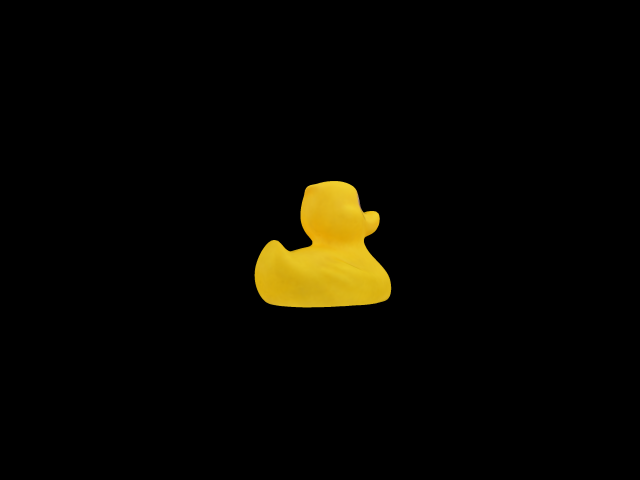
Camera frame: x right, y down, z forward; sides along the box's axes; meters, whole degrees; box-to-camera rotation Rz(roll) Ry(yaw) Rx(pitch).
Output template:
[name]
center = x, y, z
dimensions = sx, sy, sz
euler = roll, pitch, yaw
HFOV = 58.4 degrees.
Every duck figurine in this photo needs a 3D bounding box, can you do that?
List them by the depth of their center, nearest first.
[duck figurine]
center = 0.004, 0.001, 0.400
dimensions = 0.105, 0.086, 0.077
euler = 0, 0, -37
